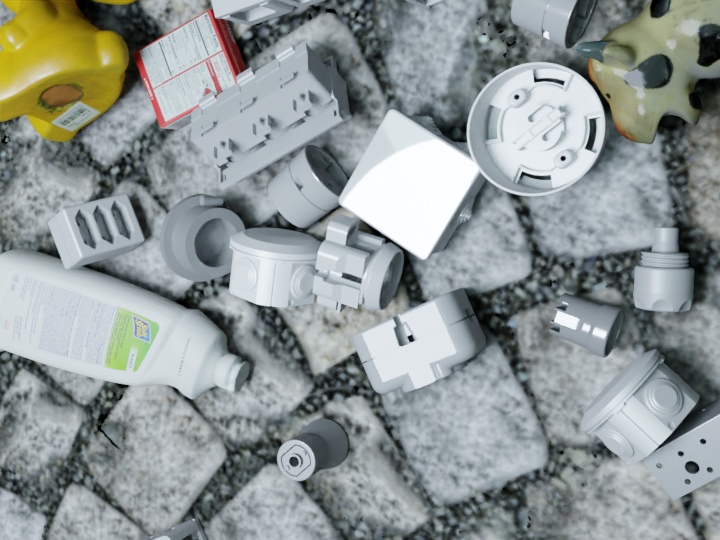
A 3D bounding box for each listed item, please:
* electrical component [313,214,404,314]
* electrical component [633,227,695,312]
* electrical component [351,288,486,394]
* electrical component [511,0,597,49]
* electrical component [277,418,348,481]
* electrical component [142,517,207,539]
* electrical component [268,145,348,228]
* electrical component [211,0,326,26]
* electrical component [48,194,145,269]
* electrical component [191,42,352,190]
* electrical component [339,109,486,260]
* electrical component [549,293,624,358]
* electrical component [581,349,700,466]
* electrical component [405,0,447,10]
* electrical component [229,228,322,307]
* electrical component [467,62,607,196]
[{"bbox_3d":[0.000,0.000,0.877,0.057,0.058,0.078,18,119,17],"label":"electrical component"},{"bbox_3d":[0.226,-0.001,0.798,0.043,0.043,0.062,3,94,21],"label":"electrical component"},{"bbox_3d":[0.049,0.061,0.866,0.095,0.054,0.059,-25,85,21],"label":"electrical component"},{"bbox_3d":[0.145,-0.200,0.806,0.047,0.055,0.055,27,104,21],"label":"electrical component"},{"bbox_3d":[-0.042,0.153,0.904,0.044,0.065,0.044,2,95,21],"label":"electrical component"},{"bbox_3d":[-0.167,0.314,0.970,0.089,0.062,0.150,-26,85,21],"label":"electrical component"},{"bbox_3d":[-0.043,-0.068,0.891,0.047,0.055,0.055,-38,81,24],"label":"electrical component"},{"bbox_3d":[-0.049,-0.264,0.871,0.150,0.062,0.089,-13,90,22],"label":"electrical component"},{"bbox_3d":[-0.245,-0.029,0.972,0.077,0.066,0.047,-26,85,51],"label":"electrical component"},{"bbox_3d":[-0.076,-0.130,0.886,0.121,0.063,0.078,-27,44,21],"label":"electrical component"},{"bbox_3d":[0.046,-0.068,0.859,0.100,0.048,0.099,35,106,15],"label":"electrical component"},{"bbox_3d":[0.173,0.041,0.825,0.046,0.040,0.040,21,102,25],"label":"electrical component"},{"bbox_3d":[0.206,0.101,0.795,0.051,0.080,0.080,44,108,10],"label":"electrical component"},{"bbox_3d":[0.037,-0.303,0.811,0.060,0.105,0.186,-15,89,22],"label":"electrical component"},{"bbox_3d":[-0.070,-0.003,0.894,0.080,0.080,0.051,13,105,20],"label":"electrical component"},{"bbox_3d":[0.136,-0.106,0.812,0.099,0.064,0.099,2,96,21],"label":"electrical component"}]
